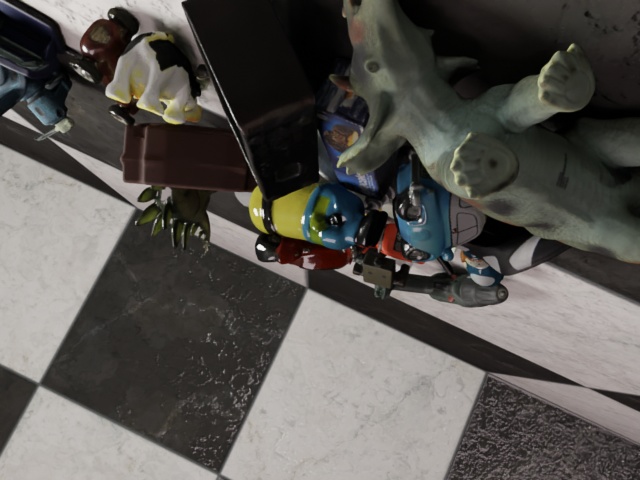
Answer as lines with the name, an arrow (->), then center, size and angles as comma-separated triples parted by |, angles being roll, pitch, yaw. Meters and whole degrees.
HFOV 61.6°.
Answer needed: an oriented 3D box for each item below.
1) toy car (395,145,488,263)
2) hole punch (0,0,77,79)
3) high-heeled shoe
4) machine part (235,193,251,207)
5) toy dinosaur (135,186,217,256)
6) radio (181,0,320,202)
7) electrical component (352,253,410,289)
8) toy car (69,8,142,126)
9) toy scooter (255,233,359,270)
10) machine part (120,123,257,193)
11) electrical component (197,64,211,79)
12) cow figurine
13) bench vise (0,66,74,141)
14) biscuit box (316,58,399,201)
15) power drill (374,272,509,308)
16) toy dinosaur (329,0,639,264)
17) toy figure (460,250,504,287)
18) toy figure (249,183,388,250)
toy car -> 0.142, -0.043, 0.625 | 0.103, 0.109, 0.161 | 0, 151, 12
hole punch -> -0.448, -0.290, 0.792 | 0.142, 0.092, 0.116 | 25, 174, -14
high-heeled shoe -> 0.200, -0.029, 0.689 | 0.249, 0.086, 0.145 | -23, 102, 53
machine part -> -0.086, -0.094, 0.935 | 0.079, 0.079, 0.243 | 31, 169, -28
toy dinosaur -> -0.279, -0.084, 1.106 | 0.105, 0.198, 0.471 | 26, 168, 16
radio -> -0.057, -0.129, 0.531 | 0.229, 0.073, 0.131 | 83, 163, -79
electrical component -> 0.101, 0.048, 0.921 | 0.102, 0.045, 0.078 | 11, 146, 20
toy car -> -0.253, -0.213, 0.698 | 0.053, 0.089, 0.202 | 29, 169, 3
toy scooter -> -0.002, -0.002, 0.773 | 0.135, 0.075, 0.184 | 4, -162, 15
machine part -> -0.179, -0.118, 0.793 | 0.201, 0.087, 0.201 | 2, -173, -11
electrical component -> -0.103, -0.190, 0.646 | 0.094, 0.021, 0.063 | 17, 167, 35
cow figurine -> -0.187, -0.197, 0.663 | 0.068, 0.098, 0.167 | 21, -172, 5
bench vise -> -0.518, -0.239, 0.878 | 0.129, 0.241, 0.223 | -13, 126, 15
biscuit box -> 0.046, -0.109, 0.586 | 0.059, 0.063, 0.202 | 23, 169, 18
power drill -> 0.216, 0.084, 1.021 | 0.207, 0.086, 0.232 | 2, 178, -7
toy dinosaur -> 0.176, -0.056, 0.423 | 0.405, 0.131, 0.192 | 24, -178, -14
toy figure -> 0.248, 0.027, 0.813 | 0.064, 0.058, 0.154 | -20, 149, 17
toy figure -> -0.010, -0.033, 0.670 | 0.180, 0.089, 0.082 | 23, 162, 28
